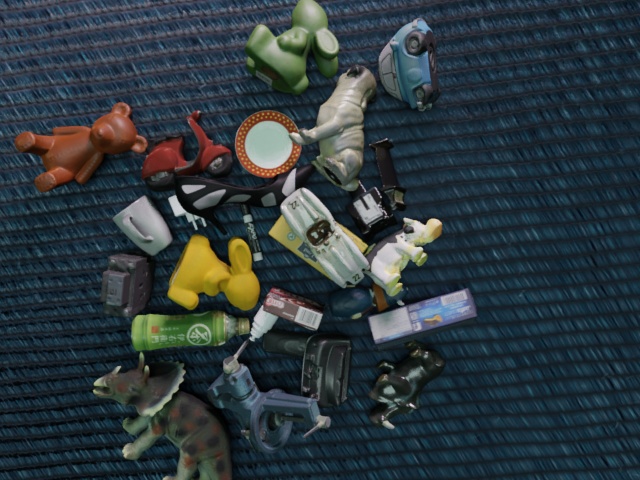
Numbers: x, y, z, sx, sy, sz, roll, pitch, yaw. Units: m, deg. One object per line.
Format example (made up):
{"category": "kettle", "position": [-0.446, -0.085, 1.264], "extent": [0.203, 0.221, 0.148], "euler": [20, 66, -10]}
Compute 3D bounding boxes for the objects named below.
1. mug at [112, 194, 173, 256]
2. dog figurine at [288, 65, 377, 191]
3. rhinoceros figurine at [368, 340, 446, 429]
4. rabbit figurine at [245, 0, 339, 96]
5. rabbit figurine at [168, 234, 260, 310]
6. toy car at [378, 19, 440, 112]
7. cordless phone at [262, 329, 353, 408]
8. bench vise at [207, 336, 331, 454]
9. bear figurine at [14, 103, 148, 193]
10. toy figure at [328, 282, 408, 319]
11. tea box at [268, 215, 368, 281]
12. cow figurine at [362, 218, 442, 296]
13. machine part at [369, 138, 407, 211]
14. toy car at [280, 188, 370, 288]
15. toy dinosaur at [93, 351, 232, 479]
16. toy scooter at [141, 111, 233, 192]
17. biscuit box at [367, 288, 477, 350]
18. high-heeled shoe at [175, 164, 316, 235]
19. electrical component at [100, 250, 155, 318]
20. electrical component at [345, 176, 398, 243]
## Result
{"category": "mug", "position": [-0.338, -0.023, 1.042], "extent": [0.081, 0.110, 0.107], "euler": [-37, 105, 1]}
{"category": "dog figurine", "position": [0.062, -0.209, 1.006], "extent": [0.190, 0.121, 0.172], "euler": [-44, 117, -9]}
{"category": "rhinoceros figurine", "position": [0.163, 0.284, 1.056], "extent": [0.112, 0.073, 0.190], "euler": [42, 94, -11]}
{"category": "rabbit figurine", "position": [-0.037, -0.364, 0.987], "extent": [0.159, 0.121, 0.170], "euler": [32, 82, 7]}
{"category": "rabbit figurine", "position": [-0.192, 0.068, 1.049], "extent": [0.173, 0.122, 0.162], "euler": [28, 87, -13]}
{"category": "toy car", "position": [0.162, -0.317, 0.993], "extent": [0.103, 0.109, 0.161], "euler": [-1, 108, 26]}
{"category": "cordless phone", "position": [-0.033, 0.251, 1.067], "extent": [0.184, 0.088, 0.146], "euler": [6, 96, 14]}
{"category": "bench vise", "position": [-0.092, 0.315, 1.027], "extent": [0.241, 0.129, 0.223], "euler": [-4, 104, 33]}
{"category": "bear figurine", "position": [-0.444, -0.179, 1.022], "extent": [0.196, 0.132, 0.120], "euler": [-21, 97, 11]}
{"category": "toy figure", "position": [0.095, 0.112, 1.048], "extent": [0.155, 0.058, 0.064], "euler": [-11, 100, 0]}
{"category": "tea box", "position": [-0.002, -0.003, 1.038], "extent": [0.170, 0.068, 0.098], "euler": [34, 95, -1]}
{"category": "cow figurine", "position": [0.153, 0.015, 1.021], "extent": [0.098, 0.068, 0.167], "euler": [37, 81, 29]}
{"category": "machine part", "position": [0.132, -0.121, 1.022], "extent": [0.039, 0.084, 0.139], "euler": [-17, 85, 29]}
{"category": "toy car", "position": [0.009, -0.003, 0.974], "extent": [0.073, 0.056, 0.201], "euler": [-39, 91, 4]}
{"category": "toy dinosaur", "position": [-0.263, 0.382, 1.069], "extent": [0.405, 0.131, 0.192], "euler": [40, 97, -7]}
{"category": "toy scooter", "position": [-0.264, -0.173, 1.036], "extent": [0.184, 0.075, 0.135], "euler": [-13, 88, 6]}
{"category": "biscuit box", "position": [0.197, 0.153, 1.034], "extent": [0.203, 0.062, 0.059], "euler": [-16, 66, 5]}
{"category": "high-heeled shoe", "position": [-0.142, -0.114, 1.006], "extent": [0.249, 0.086, 0.145], "euler": [-35, 110, -4]}
{"category": "electrical component", "position": [-0.370, 0.085, 1.035], "extent": [0.058, 0.134, 0.114], "euler": [6, 98, 4]}
{"category": "electrical component", "position": [0.088, -0.064, 1.033], "extent": [0.075, 0.047, 0.119], "euler": [-35, 63, 3]}
